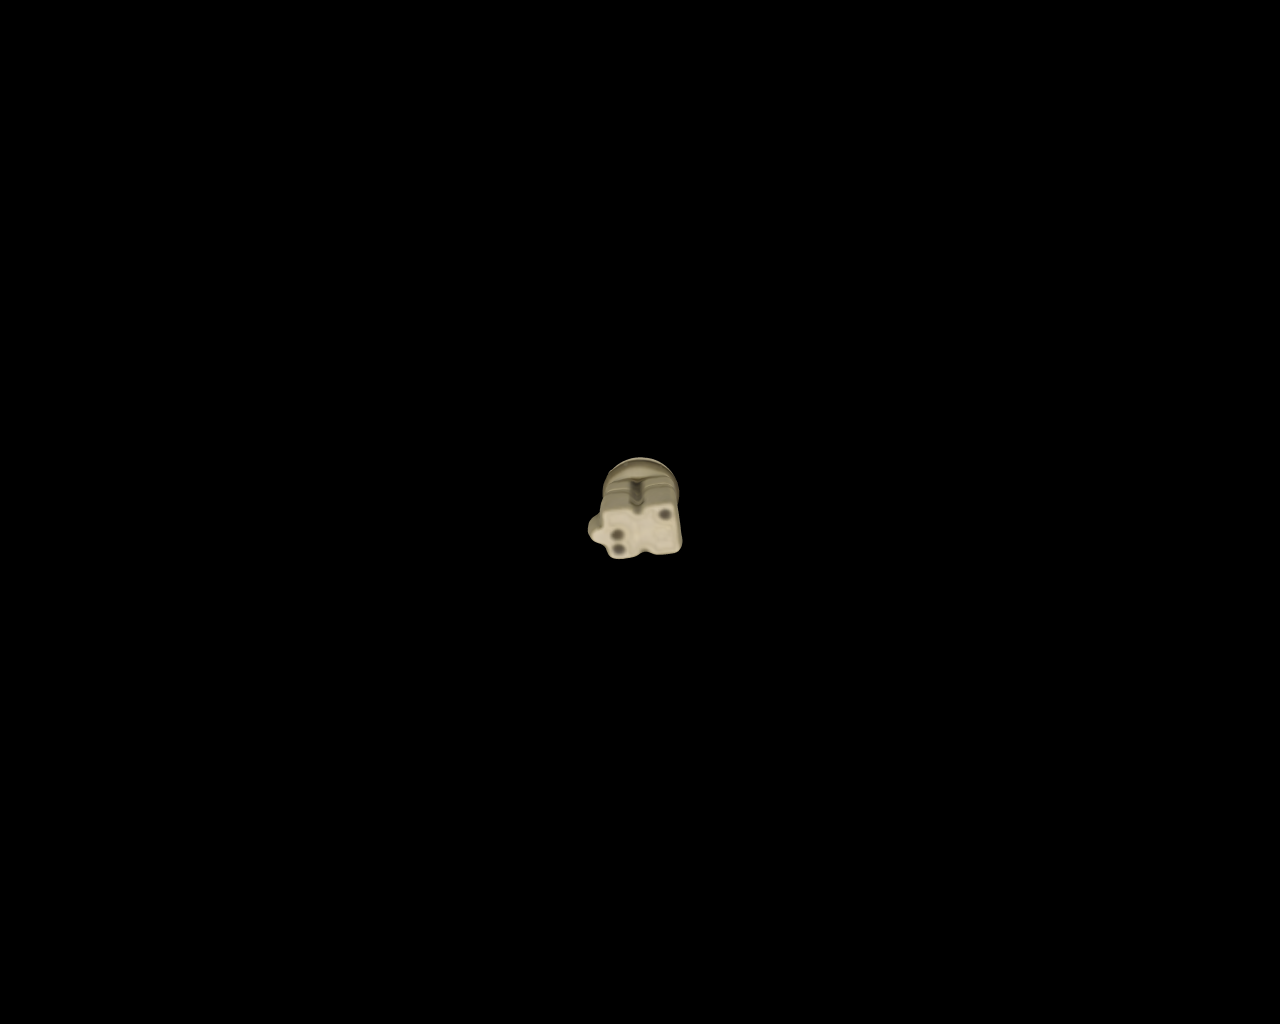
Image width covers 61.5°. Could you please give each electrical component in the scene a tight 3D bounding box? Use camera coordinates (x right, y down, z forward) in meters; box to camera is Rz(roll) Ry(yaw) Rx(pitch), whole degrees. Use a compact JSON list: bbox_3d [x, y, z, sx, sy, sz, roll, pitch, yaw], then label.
[{"bbox_3d":[0.001,-0.003,0.650,0.066,0.048,0.055,-5,31,3],"label":"electrical component"}]
